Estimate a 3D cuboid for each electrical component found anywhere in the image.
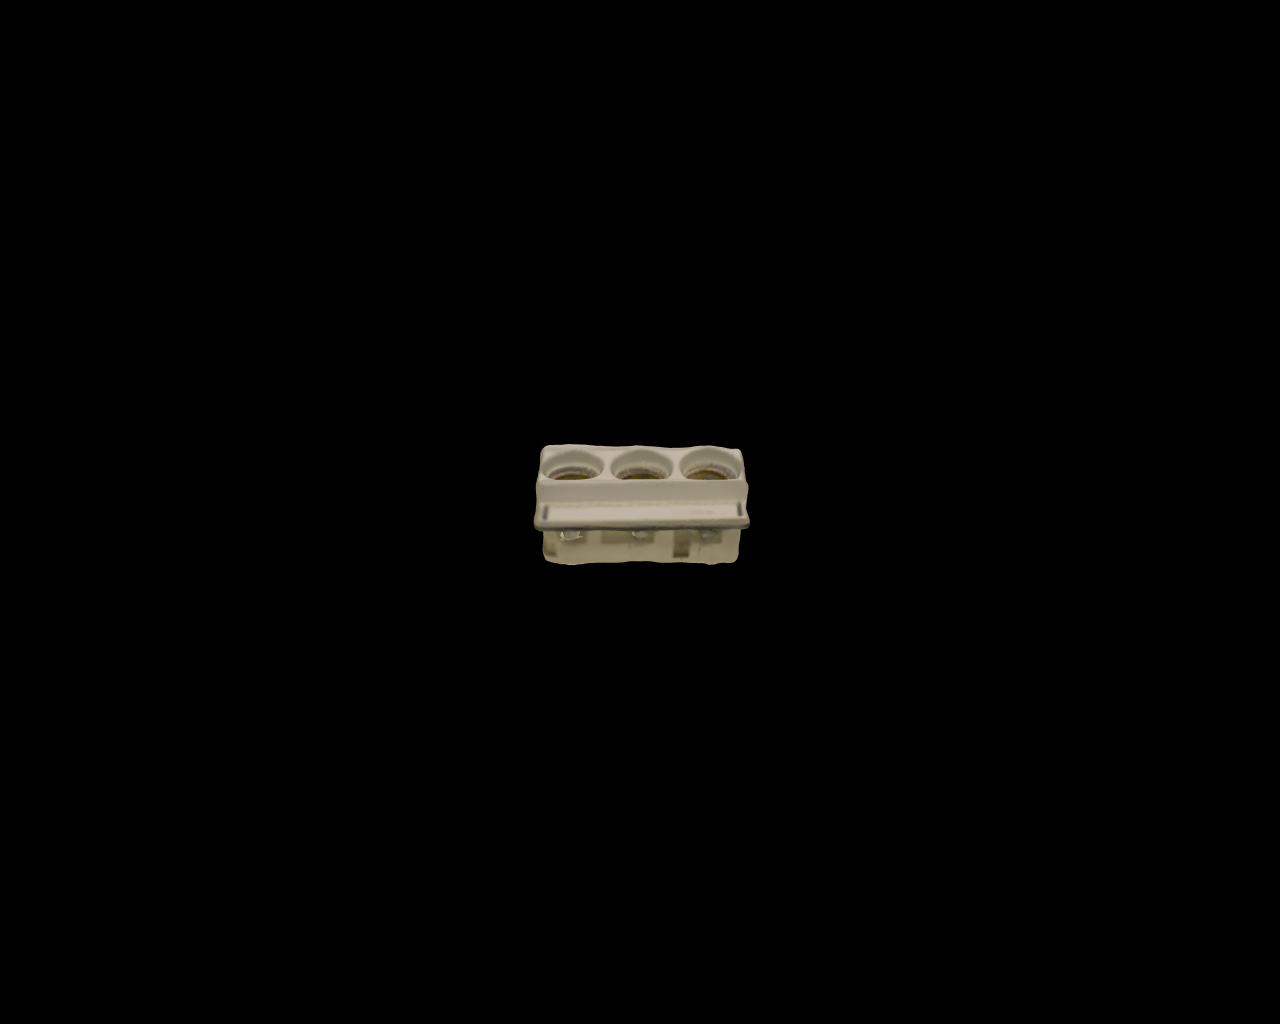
[{"bbox_3d":[0.001,-0.003,0.650,0.121,0.063,0.079,0,32,0],"label":"electrical component"}]
